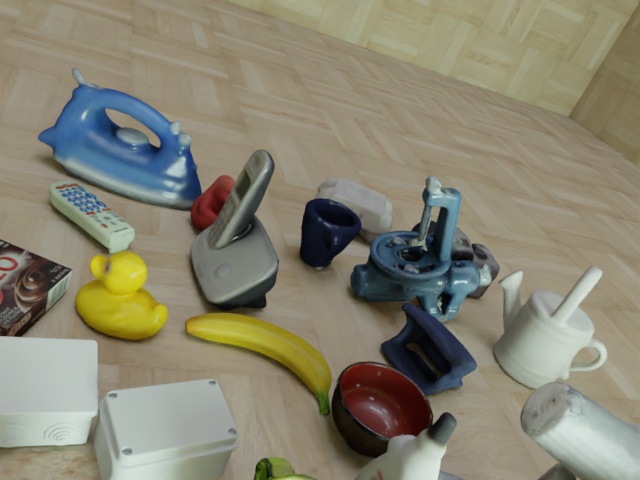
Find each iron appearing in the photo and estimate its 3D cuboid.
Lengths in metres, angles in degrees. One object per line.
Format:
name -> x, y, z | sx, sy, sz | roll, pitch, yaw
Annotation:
iron -> -0.281, -0.153, 0.876 | 0.258, 0.141, 0.118 | 22, 29, -3

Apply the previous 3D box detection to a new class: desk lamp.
desk lamp -> 0.229, 0.236, 0.534 | 0.203, 0.213, 0.118 | 22, 29, -3

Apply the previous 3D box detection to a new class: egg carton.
egg carton -> 0.062, -0.056, 1.045 | 0.150, 0.069, 0.107 | 22, 29, -4

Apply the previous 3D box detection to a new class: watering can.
watering can -> 0.339, 0.114, 0.840 | 0.172, 0.194, 0.101 | 27, 29, 5

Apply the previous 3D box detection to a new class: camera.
camera -> 0.227, 0.020, 1.010 | 0.143, 0.101, 0.136 | 10, 32, -23

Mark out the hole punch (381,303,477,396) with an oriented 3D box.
hole punch -> 0.153, 0.139, 0.767 | 0.101, 0.091, 0.108 | -2, 38, -38

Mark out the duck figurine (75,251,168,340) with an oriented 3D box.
duck figurine -> -0.215, 0.055, 0.638 | 0.104, 0.086, 0.077 | 26, 29, 4

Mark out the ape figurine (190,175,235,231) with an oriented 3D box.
ape figurine -> -0.152, -0.055, 0.861 | 0.076, 0.092, 0.078 | 38, 32, 24

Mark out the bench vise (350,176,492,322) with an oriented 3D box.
bench vise -> 0.171, 0.009, 0.862 | 0.208, 0.219, 0.121 | 3, 35, -33

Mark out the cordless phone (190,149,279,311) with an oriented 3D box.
cordless phone -> -0.096, -0.014, 0.738 | 0.094, 0.185, 0.147 | 4, 35, -32

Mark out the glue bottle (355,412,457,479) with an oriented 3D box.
glue bottle -> 0.075, 0.211, 0.504 | 0.037, 0.173, 0.078 | 4, 34, -31

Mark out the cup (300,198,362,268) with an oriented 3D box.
cup -> 0.008, 0.003, 0.881 | 0.092, 0.095, 0.117 | 16, 30, -15
